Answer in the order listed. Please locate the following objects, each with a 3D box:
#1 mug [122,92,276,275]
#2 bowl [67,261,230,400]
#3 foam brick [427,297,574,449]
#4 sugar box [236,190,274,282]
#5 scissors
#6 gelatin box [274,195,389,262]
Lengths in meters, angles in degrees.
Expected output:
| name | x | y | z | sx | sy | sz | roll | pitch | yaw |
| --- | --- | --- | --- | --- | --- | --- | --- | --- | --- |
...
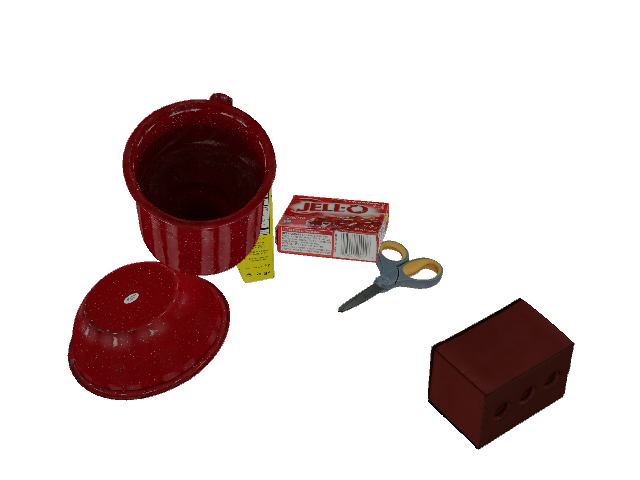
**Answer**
| name | x | y | z | sx | sy | sz | roll | pitch | yaw |
| --- | --- | --- | --- | --- | --- | --- | --- | --- | --- |
| mug | -0.075 | -0.040 | 0.688 | 0.093 | 0.117 | 0.081 | 8 | -28 | -1 |
| bowl | -0.169 | 0.071 | 1.002 | 0.162 | 0.055 | 0.162 | -9 | 42 | 8 |
| foam brick | 0.114 | 0.084 | 0.676 | 0.078 | 0.053 | 0.051 | -26 | 45 | -26 |
| sugar box | -0.089 | -0.046 | 1.325 | 0.048 | 0.176 | 0.093 | -10 | 25 | -14 |
| scissors | 0.066 | 0.040 | 1.278 | 0.201 | 0.016 | 0.096 | -10 | 41 | -42 |
| gelatin box | 0.011 | -0.012 | 0.930 | 0.089 | 0.030 | 0.073 | 6 | 24 | 10 |
